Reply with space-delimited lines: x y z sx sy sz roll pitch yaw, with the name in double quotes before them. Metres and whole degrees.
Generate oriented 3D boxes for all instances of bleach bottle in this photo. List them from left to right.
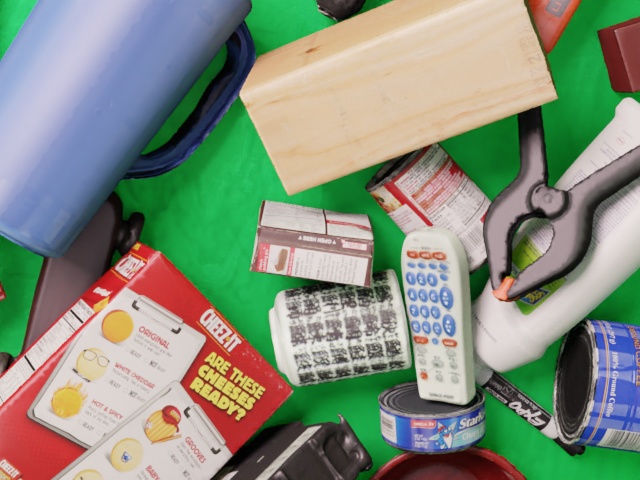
"bleach bottle" 0.190 0.012 0.843 0.251 0.103 0.068 -47 133 14

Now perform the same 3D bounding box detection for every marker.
"marker" 0.174 0.142 0.892 0.121 0.020 0.020 37 96 -7

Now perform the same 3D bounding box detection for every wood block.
"wood block" 0.058 -0.120 0.780 0.206 0.090 0.090 -19 114 17

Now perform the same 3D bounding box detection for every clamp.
"clamp" 0.181 -0.029 0.785 0.120 0.039 0.171 18 90 27

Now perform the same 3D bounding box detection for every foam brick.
"foam brick" 0.265 -0.151 0.834 0.078 0.051 0.053 -18 100 0

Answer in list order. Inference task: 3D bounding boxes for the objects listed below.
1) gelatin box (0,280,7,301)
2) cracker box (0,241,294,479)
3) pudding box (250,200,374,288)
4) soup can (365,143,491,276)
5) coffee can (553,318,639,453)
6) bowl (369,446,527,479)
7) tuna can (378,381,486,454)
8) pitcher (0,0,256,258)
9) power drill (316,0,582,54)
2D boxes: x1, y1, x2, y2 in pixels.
"gelatin box" -0.287 0.034 0.796 0.089 0.030 0.073 -31 142 -23
"cracker box" -0.153 0.133 0.813 0.213 0.072 0.164 -46 115 -11
"pudding box" -0.005 0.001 0.819 0.090 0.113 0.039 7 100 -2
"soup can" 0.094 -0.026 0.840 0.068 0.068 0.102 -42 98 5
"coffee can" 0.269 0.121 0.849 0.140 0.103 0.103 8 98 -3
"bowl" 0.102 0.237 0.886 0.162 0.055 0.162 0 98 -1
"tuna can" 0.090 0.141 0.856 0.086 0.086 0.034 -4 100 -1
"pitcher" -0.159 -0.107 0.774 0.149 0.145 0.243 33 86 3
"power drill" 0.110 -0.217 0.817 0.187 0.057 0.184 29 102 -7
